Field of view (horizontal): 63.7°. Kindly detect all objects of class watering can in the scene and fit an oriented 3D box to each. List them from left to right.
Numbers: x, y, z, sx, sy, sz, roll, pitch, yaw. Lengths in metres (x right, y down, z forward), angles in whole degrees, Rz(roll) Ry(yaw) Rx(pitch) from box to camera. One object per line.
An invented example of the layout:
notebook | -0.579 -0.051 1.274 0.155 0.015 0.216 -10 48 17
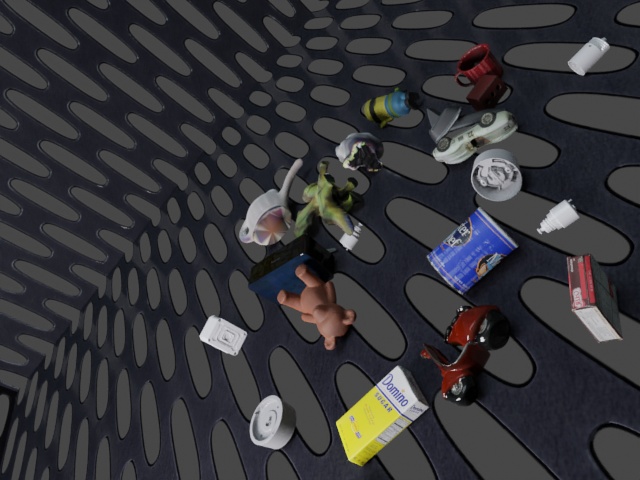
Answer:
watering can | -0.152 -0.117 1.738 0.346 0.103 0.228 -49 31 7

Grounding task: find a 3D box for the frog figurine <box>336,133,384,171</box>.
frog figurine | 0.115 -0.270 1.532 0.137 0.120 0.162 -15 26 0

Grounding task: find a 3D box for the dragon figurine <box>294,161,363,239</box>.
dragon figurine | 0.005 -0.076 1.514 0.238 0.121 0.420 -52 24 30
